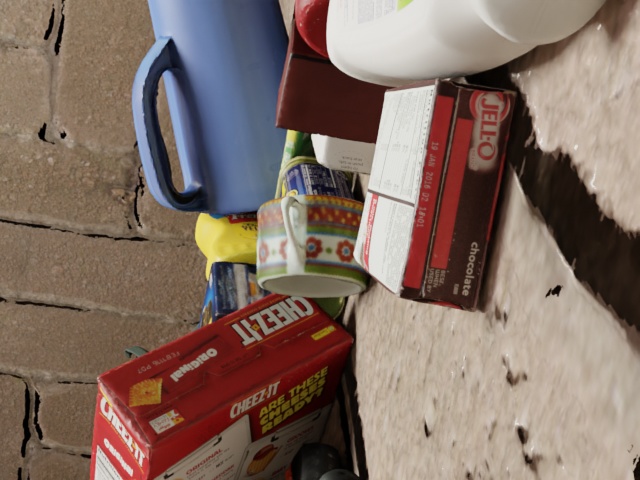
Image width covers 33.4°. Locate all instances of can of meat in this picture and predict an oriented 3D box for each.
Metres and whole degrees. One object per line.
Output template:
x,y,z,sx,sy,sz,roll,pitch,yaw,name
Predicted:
-0.005,0.001,0.786,0.084,0.057,0.102,-103,22,-65,can of meat

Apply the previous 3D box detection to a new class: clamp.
-0.005,0.189,0.630,0.210,0.036,0.164,-131,50,-84,clamp

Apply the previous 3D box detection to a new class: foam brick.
0.016,-0.097,0.653,0.053,0.078,0.051,-88,9,-55,foam brick

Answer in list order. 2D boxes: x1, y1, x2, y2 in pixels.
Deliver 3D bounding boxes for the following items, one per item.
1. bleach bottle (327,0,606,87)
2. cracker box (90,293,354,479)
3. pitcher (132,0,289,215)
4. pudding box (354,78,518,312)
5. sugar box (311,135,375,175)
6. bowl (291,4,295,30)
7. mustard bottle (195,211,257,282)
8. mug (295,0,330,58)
0.056,-0.104,0.414,0.251,0.068,0.102,-124,42,-76,bleach bottle
-0.077,0.147,0.747,0.072,0.163,0.214,44,141,28,cracker box
-0.090,-0.149,0.954,0.149,0.145,0.243,-77,-24,-67,pitcher
0.048,-0.023,0.471,0.113,0.039,0.090,-141,62,-79,pudding box
0.029,-0.141,0.729,0.093,0.048,0.176,-101,22,-71,sugar box
0.010,-0.207,0.921,0.162,0.055,0.162,-172,90,-82,bowl
-0.065,0.002,0.989,0.192,0.096,0.058,-122,41,-66,mustard bottle
0.031,-0.146,0.597,0.117,0.093,0.081,48,-143,-59,mug
